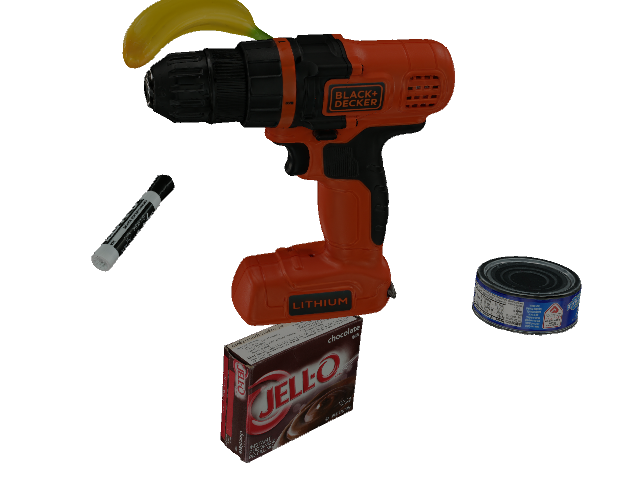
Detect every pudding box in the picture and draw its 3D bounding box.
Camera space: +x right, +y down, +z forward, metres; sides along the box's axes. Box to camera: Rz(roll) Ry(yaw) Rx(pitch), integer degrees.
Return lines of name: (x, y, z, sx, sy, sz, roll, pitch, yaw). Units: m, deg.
pudding box: (-0.022, 0.106, 0.814, 0.113, 0.090, 0.039, -22, 40, -38)

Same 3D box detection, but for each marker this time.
marker: (-0.163, -0.019, 0.939, 0.020, 0.020, 0.121, 0, 39, 29)

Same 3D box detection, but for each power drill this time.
power drill: (-0.015, -0.036, 0.660, 0.184, 0.188, 0.057, -4, 36, -13)

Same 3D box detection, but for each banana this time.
banana: (-0.125, -0.205, 1.015, 0.070, 0.037, 0.197, 45, 39, 19)

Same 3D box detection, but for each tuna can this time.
tuna can: (0.167, 0.043, 0.866, 0.086, 0.034, 0.086, 2, 21, -1)
